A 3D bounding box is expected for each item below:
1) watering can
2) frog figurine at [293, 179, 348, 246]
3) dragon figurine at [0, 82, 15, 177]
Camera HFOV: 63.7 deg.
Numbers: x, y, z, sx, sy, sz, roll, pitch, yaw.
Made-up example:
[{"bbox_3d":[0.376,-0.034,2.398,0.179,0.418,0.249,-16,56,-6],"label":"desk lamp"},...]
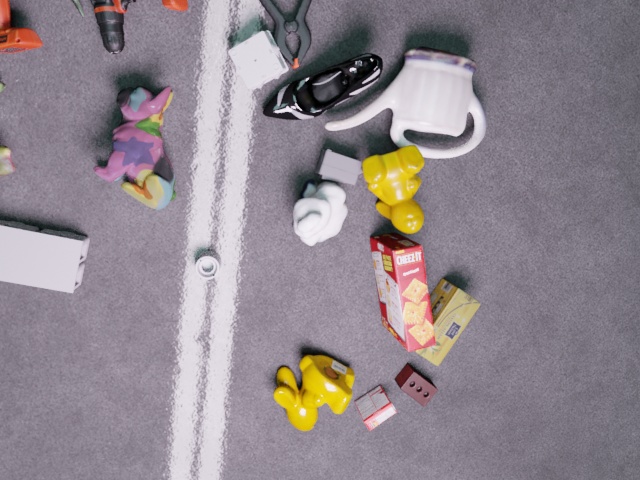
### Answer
[{"bbox_3d":[0.194,-0.293,1.076,0.347,0.104,0.223,8,95,-11],"label":"watering can"},{"bbox_3d":[0.003,-0.053,1.048,0.122,0.160,0.137,36,92,-14],"label":"frog figurine"},{"bbox_3d":[-0.741,-0.231,0.941,0.410,0.123,0.240,22,102,-3],"label":"dragon figurine"}]
